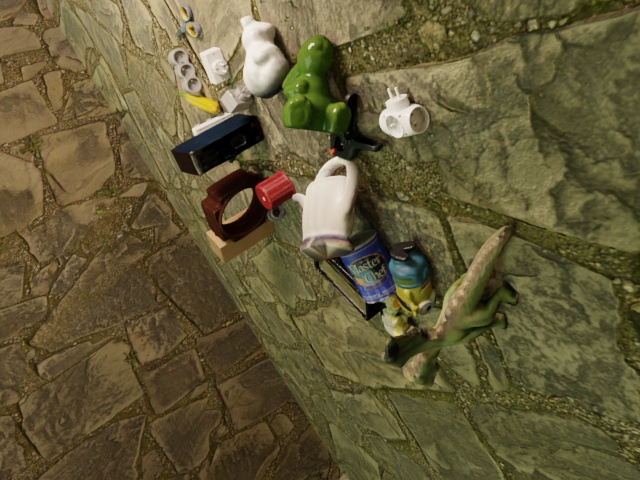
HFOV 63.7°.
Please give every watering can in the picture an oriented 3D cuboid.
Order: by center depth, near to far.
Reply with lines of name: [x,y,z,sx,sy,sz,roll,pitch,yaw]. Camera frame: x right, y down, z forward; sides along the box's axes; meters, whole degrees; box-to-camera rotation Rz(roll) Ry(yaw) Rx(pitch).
watering can: [0.004,-0.059,1.167,0.344,0.104,0.227,152,126,-64]

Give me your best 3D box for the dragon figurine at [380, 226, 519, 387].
dragon figurine: [0.215,0.149,0.915,0.124,0.245,0.400,46,159,35]

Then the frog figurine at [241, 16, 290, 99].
frog figurine: [-0.122,-0.376,1.056,0.157,0.123,0.139,51,180,-20]
